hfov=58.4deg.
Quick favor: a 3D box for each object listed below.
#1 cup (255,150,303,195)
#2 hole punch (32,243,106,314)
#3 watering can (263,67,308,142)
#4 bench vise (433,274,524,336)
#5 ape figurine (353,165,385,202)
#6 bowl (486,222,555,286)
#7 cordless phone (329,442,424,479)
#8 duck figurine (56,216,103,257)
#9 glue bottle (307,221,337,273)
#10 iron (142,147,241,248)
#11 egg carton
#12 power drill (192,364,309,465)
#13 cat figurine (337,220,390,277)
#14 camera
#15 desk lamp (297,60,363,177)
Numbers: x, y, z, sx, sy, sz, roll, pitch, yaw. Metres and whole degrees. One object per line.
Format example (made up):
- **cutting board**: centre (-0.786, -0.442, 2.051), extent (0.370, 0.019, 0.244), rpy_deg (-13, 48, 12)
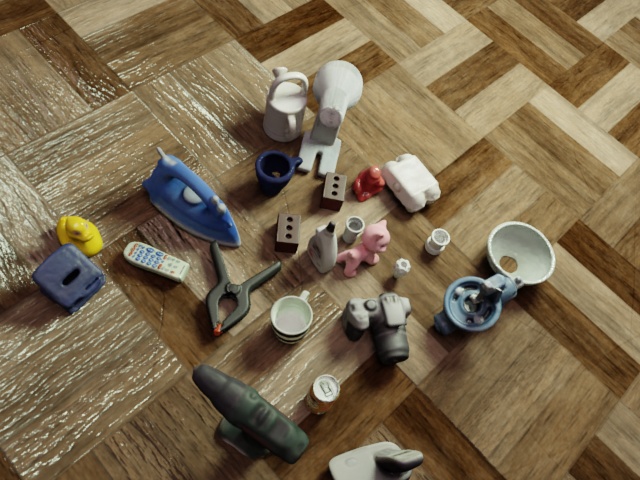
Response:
- **cup**: centre (-0.098, -0.154, 1.349), extent (0.118, 0.095, 0.091), rpy_deg (-22, 68, -21)
- **hole punch**: centre (-0.499, 0.075, 1.146), extent (0.101, 0.091, 0.109), rpy_deg (34, 61, 8)
- **watering can**: centre (-0.086, -0.343, 1.397), extent (0.101, 0.194, 0.172), rpy_deg (-29, 71, -23)
- **bench vise**: centre (0.352, 0.107, 1.223), extent (0.121, 0.219, 0.208), rpy_deg (43, 63, 13)
- **ape figurine**: centre (0.122, -0.146, 1.390), extent (0.078, 0.092, 0.076), rpy_deg (7, 61, -7)
- **bowl**: centre (0.466, 0.044, 1.364), extent (0.167, 0.074, 0.167), rpy_deg (5, 61, -8)
- **cordless phone**: centre (0.101, 0.409, 1.029), extent (0.148, 0.185, 0.094), rpy_deg (-14, 65, -18)
- **duck figurine**: centre (-0.509, -0.021, 1.200), extent (0.104, 0.086, 0.078), rpy_deg (36, 61, 9)
- **glue bottle**: centre (0.011, 0.004, 1.239), extent (0.037, 0.173, 0.078), rpy_deg (-26, 69, -22)
- **iron**: centre (-0.269, -0.096, 1.256), extent (0.258, 0.141, 0.119), rpy_deg (37, 61, 10)
- **egg carton**: centre (0.222, -0.142, 1.420), extent (0.107, 0.069, 0.150), rpy_deg (-29, 71, -24)
- **power drill**: centre (-0.131, 0.320, 1.018), extent (0.229, 0.208, 0.076), rpy_deg (32, 61, 7)
- **cat figurine**: centre (0.105, 0.012, 1.285), extent (0.128, 0.117, 0.067), rpy_deg (-30, 71, -24)
- **camera**: centre (0.131, 0.188, 1.204), extent (0.143, 0.101, 0.136), rpy_deg (-3, 62, -13)
- **desk lamp**: centre (0.025, -0.293, 1.380), extent (0.118, 0.213, 0.203), rpy_deg (13, 60, -3)
